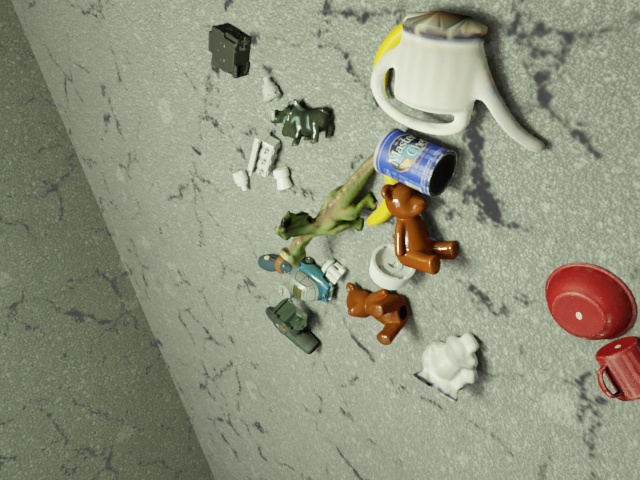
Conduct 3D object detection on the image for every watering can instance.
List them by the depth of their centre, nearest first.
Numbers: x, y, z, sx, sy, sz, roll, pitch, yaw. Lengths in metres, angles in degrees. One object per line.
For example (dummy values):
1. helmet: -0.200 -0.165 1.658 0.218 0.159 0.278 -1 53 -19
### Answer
1. watering can: 0.251 -0.289 0.932 0.350 0.106 0.219 21 129 26

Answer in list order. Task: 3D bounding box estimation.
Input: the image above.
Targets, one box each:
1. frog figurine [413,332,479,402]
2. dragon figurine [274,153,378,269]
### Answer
1. frog figurine: 0.318 0.285 1.232 0.139 0.122 0.158 35 100 42
2. dragon figurine: 0.004 -0.063 1.246 0.124 0.245 0.401 51 144 20
